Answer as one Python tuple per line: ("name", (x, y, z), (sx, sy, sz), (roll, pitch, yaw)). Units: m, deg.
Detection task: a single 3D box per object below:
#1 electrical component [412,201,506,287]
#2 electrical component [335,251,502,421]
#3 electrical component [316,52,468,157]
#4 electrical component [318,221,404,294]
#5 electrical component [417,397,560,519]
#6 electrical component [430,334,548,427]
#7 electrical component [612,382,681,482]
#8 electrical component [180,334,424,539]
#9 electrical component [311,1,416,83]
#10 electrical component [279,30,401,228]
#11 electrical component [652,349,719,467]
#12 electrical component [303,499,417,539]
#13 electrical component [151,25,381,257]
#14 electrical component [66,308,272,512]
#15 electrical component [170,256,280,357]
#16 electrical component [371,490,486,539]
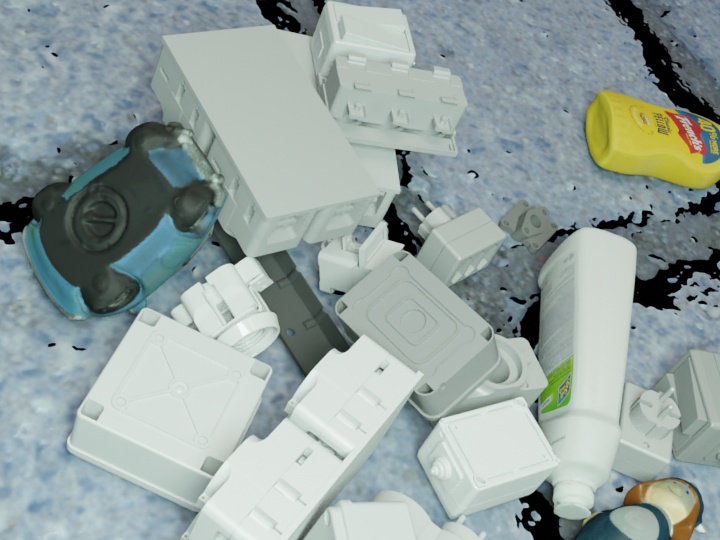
("electrical component", (0.078, -0.033, 0.973), (0.066, 0.047, 0.076), (-26, 66, -37))
("electrical component", (0.045, 0.051, 0.826), (0.078, 0.057, 0.113), (-40, 60, -11))
("electrical component", (0.028, -0.147, 0.951), (0.121, 0.063, 0.078), (6, 50, -19))
("electrical component", (0.000, 0.000, 0.898), (0.064, 0.081, 0.042), (17, 42, 22))
("electrical component", (0.090, 0.146, 0.817), (0.096, 0.061, 0.061), (-10, 56, -30))
("electrical component", (0.100, 0.089, 0.873), (0.089, 0.055, 0.050), (-4, 54, -26))
("electrical component", (0.239, 0.125, 0.889), (0.047, 0.076, 0.065), (24, 46, -3))
("electrical component", (-0.044, 0.136, 0.736), (0.060, 0.105, 0.186), (37, 47, 9))
("electrical component", (0.010, -0.205, 0.994), (0.096, 0.061, 0.061), (6, 50, -20))
("electrical component", (-0.031, -0.130, 0.999), (0.105, 0.060, 0.186), (9, 49, -17))
("electrical component", (0.299, 0.124, 0.926), (0.061, 0.061, 0.096), (10, 49, -16))
("electrical component", (-0.002, 0.218, 0.685), (0.056, 0.108, 0.108), (4, 51, -24))
("electrical component", (-0.081, -0.105, 0.866), (0.105, 0.060, 0.186), (-15, 63, -34))
("electrical component", (-0.133, 0.098, 0.764), (0.109, 0.056, 0.108), (26, 46, -2))
("electrical component", (-0.098, 0.036, 0.826), (0.078, 0.058, 0.057), (-35, 70, 3))
("electrical component", (0.064, 0.204, 0.762), (0.138, 0.052, 0.074), (38, 47, 10))
